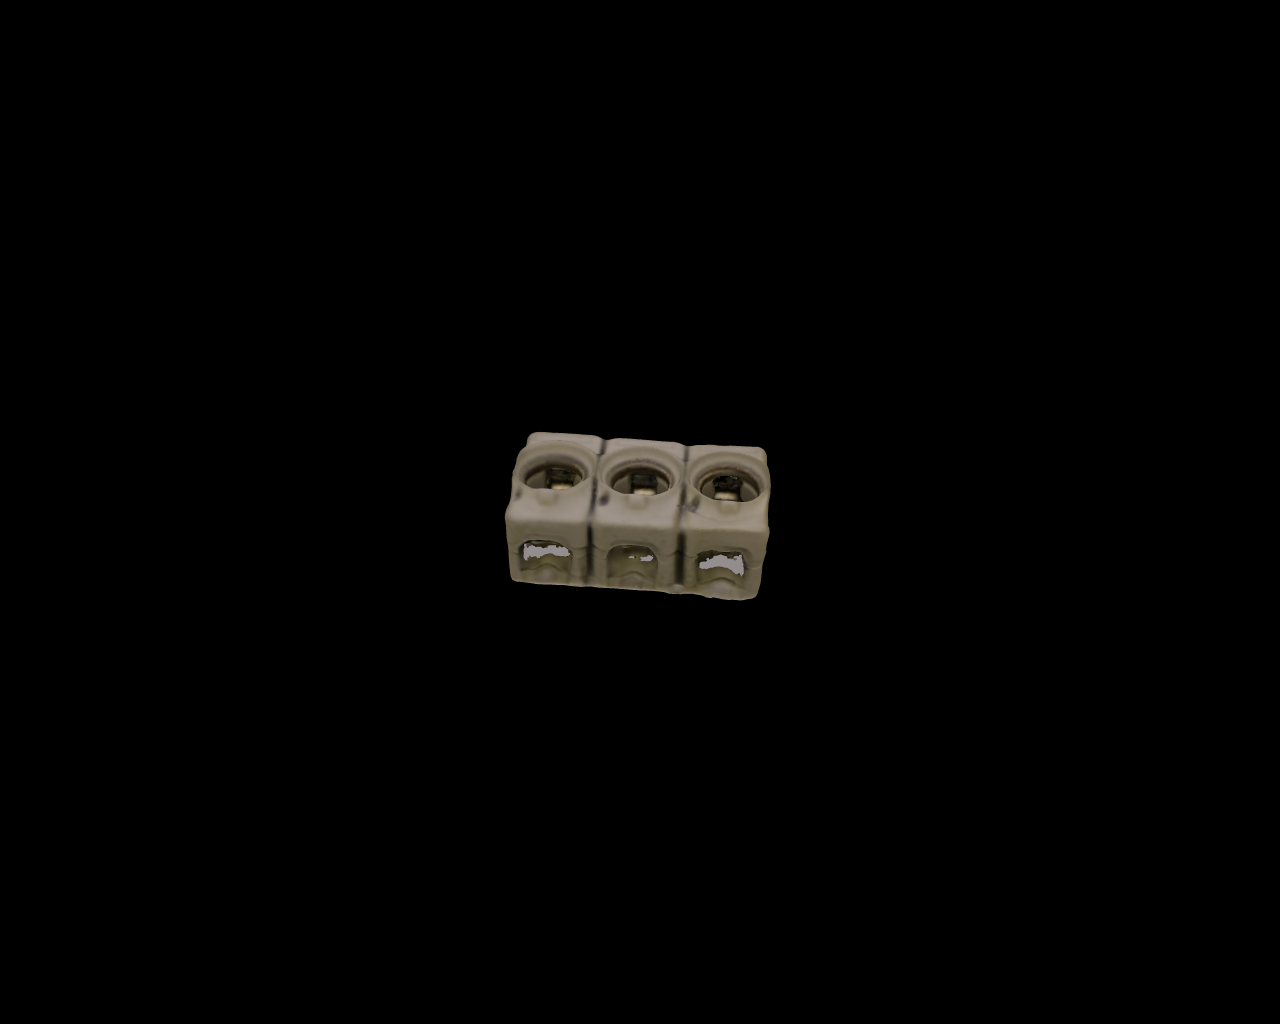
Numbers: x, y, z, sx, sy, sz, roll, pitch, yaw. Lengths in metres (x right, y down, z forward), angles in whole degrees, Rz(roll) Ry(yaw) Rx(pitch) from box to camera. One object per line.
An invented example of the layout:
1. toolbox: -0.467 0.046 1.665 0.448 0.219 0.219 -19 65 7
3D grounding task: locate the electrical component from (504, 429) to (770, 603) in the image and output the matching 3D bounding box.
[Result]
1. electrical component: 0.001 -0.003 0.650 0.150 0.061 0.090 4 40 4
